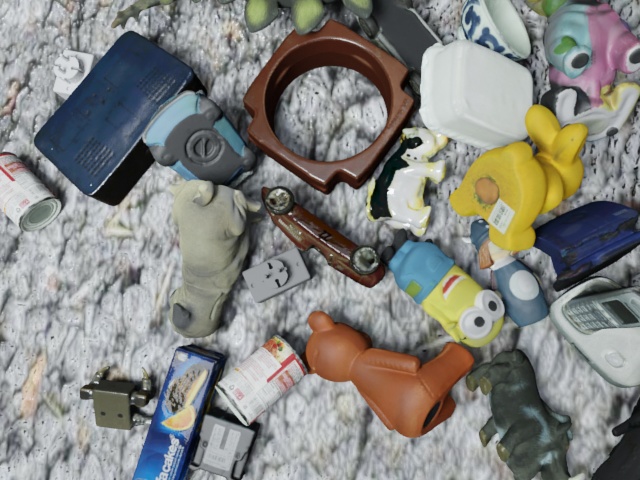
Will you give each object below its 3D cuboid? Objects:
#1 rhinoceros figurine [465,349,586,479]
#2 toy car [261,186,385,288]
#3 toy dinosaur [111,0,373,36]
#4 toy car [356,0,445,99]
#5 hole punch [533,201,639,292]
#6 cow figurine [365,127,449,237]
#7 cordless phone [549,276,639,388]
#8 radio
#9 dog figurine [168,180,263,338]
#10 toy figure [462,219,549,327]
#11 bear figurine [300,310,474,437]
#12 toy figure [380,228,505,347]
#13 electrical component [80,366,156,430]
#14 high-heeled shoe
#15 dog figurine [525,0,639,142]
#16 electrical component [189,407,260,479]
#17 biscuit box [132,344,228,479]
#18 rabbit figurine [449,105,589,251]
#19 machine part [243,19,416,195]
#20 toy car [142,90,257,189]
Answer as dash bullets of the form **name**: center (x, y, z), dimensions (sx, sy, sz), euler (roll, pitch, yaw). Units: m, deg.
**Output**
- **rhinoceros figurine**: center (0.263, 0.237, 0.688), dimensions (0.112, 0.073, 0.190), euler (-18, 80, -9)
- **toy car**: center (-0.001, -0.002, 0.724), dimensions (0.202, 0.089, 0.053), euler (34, 83, 6)
- **toy dinosaur**: center (-0.044, -0.364, 0.724), dimensions (0.472, 0.104, 0.199), euler (-13, 51, 1)
- **toy car**: center (0.129, -0.279, 0.769), dimensions (0.073, 0.056, 0.202), euler (-37, 80, 5)
- **hole punch**: center (0.339, -0.001, 0.692), dimensions (0.142, 0.115, 0.092), euler (-25, 74, 0)
- **cow figurine**: center (0.123, -0.097, 0.741), dimensions (0.098, 0.068, 0.167), euler (15, 83, 12)
- **cordless phone**: center (0.373, 0.106, 0.637), dimensions (0.089, 0.184, 0.146), euler (-40, 82, -6)
- **radio**: center (-0.287, -0.177, 0.777), dimensions (0.131, 0.073, 0.229), euler (38, 85, 9)
- **dog figurine**: center (-0.152, 0.031, 0.695), dimensions (0.121, 0.172, 0.190), euler (9, 76, 16)
- **toy figure**: center (0.251, 0.038, 0.720), dimensions (0.064, 0.058, 0.154), euler (-18, 78, -37)
- **bear figurine**: center (0.075, 0.163, 0.699), dimensions (0.196, 0.132, 0.120), euler (29, 122, 35)
- **toy figure**: center (0.163, 0.063, 0.710), dimensions (0.180, 0.089, 0.082), euler (40, 99, 16)
- **electrical component**: center (-0.275, 0.216, 0.741), dimensions (0.102, 0.045, 0.078), euler (0, 111, 6)
- **high-heeled shoe**: center (0.419, 0.285, 0.661), dimensions (0.145, 0.086, 0.248), euler (-17, 109, -15)
- **dog figurine**: center (0.347, -0.264, 0.733), dimensions (0.109, 0.191, 0.219), euler (-5, 48, 7)
- **electrical component**: center (-0.119, 0.255, 0.721), dimensions (0.075, 0.047, 0.119), euler (21, 86, 5)
- **biscuit box**: center (-0.189, 0.246, 0.720), dimensions (0.063, 0.059, 0.202), euler (17, 84, 6)
- **rabbit figurine**: center (0.273, -0.087, 0.691), dimensions (0.173, 0.162, 0.122), euler (-11, 36, -30)
- **machine part**: center (0.013, -0.181, 0.749), dimensions (0.201, 0.087, 0.201), euler (35, 85, 7)
- **toy car**: center (-0.166, -0.140, 0.742), dimensions (0.109, 0.161, 0.103), euler (-43, 44, 7)
